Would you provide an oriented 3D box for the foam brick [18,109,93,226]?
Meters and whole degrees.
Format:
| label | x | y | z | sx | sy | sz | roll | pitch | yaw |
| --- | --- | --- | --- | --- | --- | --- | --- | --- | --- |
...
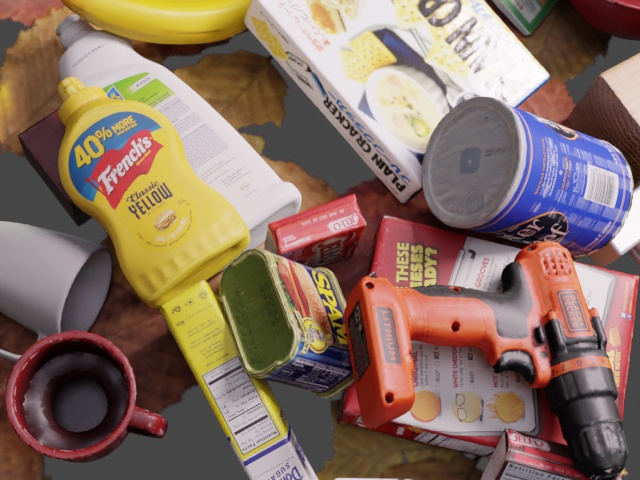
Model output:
| label | x | y | z | sx | sy | sz | roll | pitch | yaw |
| --- | --- | --- | --- | --- | --- | --- | --- | --- | --- |
| foam brick | -0.202 | -0.062 | 0.876 | 0.051 | 0.053 | 0.078 | -36 | 79 | -16 |

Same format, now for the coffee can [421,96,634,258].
| label | x | y | z | sx | sy | sz | roll | pitch | yaw |
| --- | --- | --- | --- | --- | --- | --- | --- | --- | --- |
| coffee can | 0.166 | -0.047 | 0.851 | 0.140 | 0.103 | 0.103 | 13 | 67 | -38 |

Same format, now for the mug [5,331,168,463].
| label | x | y | z | sx | sy | sz | roll | pitch | yaw |
| --- | --- | --- | --- | --- | --- | --- | --- | --- | --- |
| mug | -0.171 | 0.126 | 0.802 | 0.117 | 0.081 | 0.093 | 15 | 71 | -1 |

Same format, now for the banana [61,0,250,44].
| label | x | y | z | sx | sy | sz | roll | pitch | yaw |
| --- | --- | --- | --- | --- | --- | --- | --- | --- | --- |
| banana | -0.122 | -0.198 | 0.916 | 0.197 | 0.037 | 0.070 | -16 | 60 | -35 |

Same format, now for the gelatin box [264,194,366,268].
| label | x | y | z | sx | sy | sz | roll | pitch | yaw |
| --- | --- | --- | --- | --- | --- | --- | --- | --- | --- |
| gelatin box | -0.006 | 0.001 | 0.856 | 0.073 | 0.089 | 0.030 | -18 | 76 | -12 |

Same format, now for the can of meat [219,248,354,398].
| label | x | y | z | sx | sy | sz | roll | pitch | yaw |
| --- | --- | --- | --- | --- | --- | --- | --- | --- | --- |
| can of meat | -0.022 | 0.061 | 0.793 | 0.058 | 0.083 | 0.102 | -37 | 56 | 23 |

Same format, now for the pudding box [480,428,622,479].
| label | x | y | z | sx | sy | sz | roll | pitch | yaw |
| --- | --- | --- | --- | --- | --- | --- | --- | --- | --- |
| pudding box | 0.163 | 0.200 | 0.798 | 0.090 | 0.114 | 0.039 | 17 | 33 | 0 |

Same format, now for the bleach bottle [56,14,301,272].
| label | x | y | z | sx | sy | sz | roll | pitch | yaw |
| --- | --- | --- | --- | --- | --- | --- | --- | --- | --- |
| bleach bottle | -0.131 | -0.096 | 0.891 | 0.102 | 0.068 | 0.251 | -36 | 77 | -15 |

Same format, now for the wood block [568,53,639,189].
| label | x | y | z | sx | sy | sz | roll | pitch | yaw |
| --- | --- | --- | --- | --- | --- | --- | --- | --- | --- |
| wood block | 0.336 | -0.136 | 0.936 | 0.206 | 0.091 | 0.090 | -29 | 77 | -14 |

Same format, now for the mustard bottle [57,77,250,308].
| label | x | y | z | sx | sy | sz | roll | pitch | yaw |
| --- | --- | --- | --- | --- | --- | --- | --- | --- | --- |
| mustard bottle | -0.143 | -0.049 | 0.816 | 0.096 | 0.058 | 0.192 | -36 | 76 | -6 |

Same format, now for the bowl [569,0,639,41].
| label | x | y | z | sx | sy | sz | roll | pitch | yaw |
| --- | --- | --- | --- | --- | --- | --- | --- | --- | --- |
| bowl | 0.282 | -0.228 | 0.961 | 0.162 | 0.055 | 0.162 | 3 | 45 | -4 |

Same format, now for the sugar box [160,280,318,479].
| label | x | y | z | sx | sy | sz | roll | pitch | yaw |
| --- | --- | --- | --- | --- | --- | --- | --- | --- | --- |
| sugar box | -0.057 | 0.122 | 0.807 | 0.048 | 0.093 | 0.176 | -32 | 77 | -3 |

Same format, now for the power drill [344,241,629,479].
| label | x | y | z | sx | sy | sz | roll | pitch | yaw |
| --- | --- | --- | --- | --- | --- | --- | --- | --- | --- |
| power drill | 0.119 | 0.089 | 0.763 | 0.187 | 0.057 | 0.184 | -1 | 59 | -17 |

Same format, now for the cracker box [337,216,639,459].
| label | x | y | z | sx | sy | sz | roll | pitch | yaw |
| --- | --- | --- | --- | --- | --- | --- | --- | --- | --- |
| cracker box | 0.134 | 0.088 | 0.852 | 0.213 | 0.072 | 0.164 | 13 | 70 | 0 |
